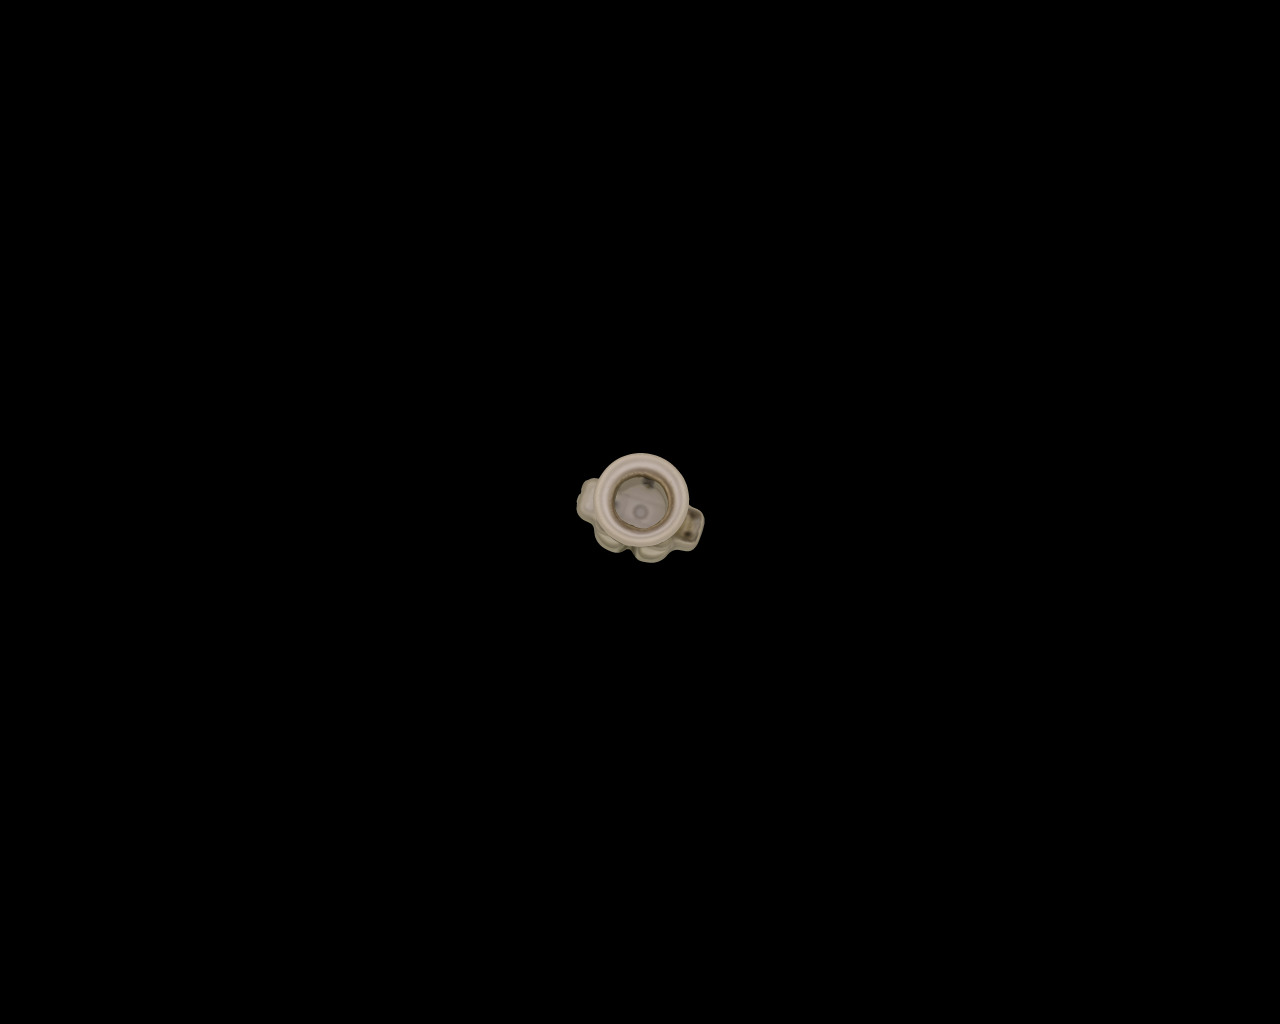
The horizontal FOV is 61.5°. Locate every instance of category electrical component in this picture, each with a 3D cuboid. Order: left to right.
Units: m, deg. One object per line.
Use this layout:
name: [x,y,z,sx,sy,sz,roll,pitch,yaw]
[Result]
electrical component: [0.001,-0.003,0.650,0.078,0.058,0.057,18,-11,4]
